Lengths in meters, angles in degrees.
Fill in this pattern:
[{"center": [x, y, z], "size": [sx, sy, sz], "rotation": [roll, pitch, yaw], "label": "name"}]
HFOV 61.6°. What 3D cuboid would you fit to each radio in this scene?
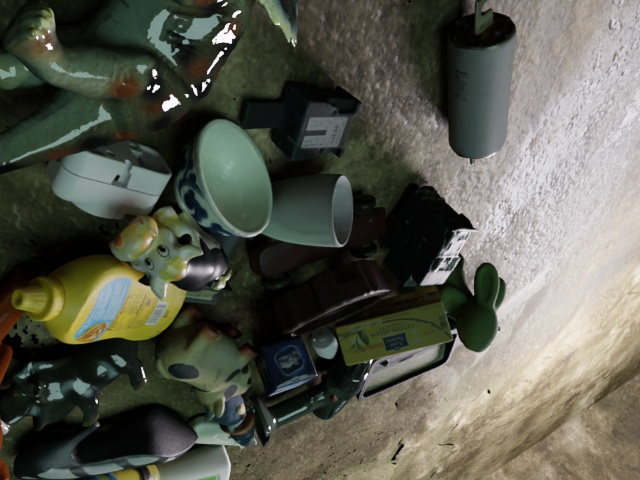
[{"center": [0.162, 0.213, 1.045], "size": [0.229, 0.073, 0.131], "rotation": [-16, 137, -27], "label": "radio"}]

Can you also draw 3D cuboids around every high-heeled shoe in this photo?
[{"center": [-0.301, 0.308, 0.780], "size": [0.145, 0.086, 0.248], "rotation": [-35, 143, 12], "label": "high-heeled shoe"}]

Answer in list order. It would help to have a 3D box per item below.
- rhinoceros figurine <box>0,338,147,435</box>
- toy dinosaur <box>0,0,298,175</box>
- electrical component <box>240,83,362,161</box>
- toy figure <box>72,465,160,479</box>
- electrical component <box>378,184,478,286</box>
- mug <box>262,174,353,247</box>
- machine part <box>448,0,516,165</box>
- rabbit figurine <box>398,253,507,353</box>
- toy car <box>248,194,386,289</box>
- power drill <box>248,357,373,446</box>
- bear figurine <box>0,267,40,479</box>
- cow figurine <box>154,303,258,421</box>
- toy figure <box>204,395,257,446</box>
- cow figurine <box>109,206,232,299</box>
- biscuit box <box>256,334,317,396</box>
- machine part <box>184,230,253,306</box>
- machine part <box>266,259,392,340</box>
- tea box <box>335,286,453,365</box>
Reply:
[{"center": [-0.301, 0.169, 0.634], "size": [0.190, 0.073, 0.112], "rotation": [-30, 143, -11], "label": "rhinoceros figurine"}, {"center": [-0.129, -0.156, 0.416], "size": [0.405, 0.131, 0.192], "rotation": [-42, 142, 14], "label": "toy dinosaur"}, {"center": [-0.021, -0.127, 0.574], "size": [0.119, 0.048, 0.074], "rotation": [-7, 132, -40], "label": "electrical component"}, {"center": [-0.306, 0.367, 0.771], "size": [0.180, 0.089, 0.082], "rotation": [35, 60, -71], "label": "toy figure"}, {"center": [0.149, 0.002, 0.788], "size": [0.058, 0.115, 0.134], "rotation": [4, 124, -38], "label": "electrical component"}, {"center": [-0.020, -0.044, 0.629], "size": [0.107, 0.109, 0.080], "rotation": [1, 136, 17], "label": "mug"}, {"center": [0.197, -0.185, 0.667], "size": [0.079, 0.079, 0.243], "rotation": [-30, 142, -10], "label": "machine part"}, {"center": [0.251, 0.111, 0.934], "size": [0.159, 0.170, 0.121], "rotation": [-43, 143, 7], "label": "rabbit figurine"}, {"center": [-0.001, -0.002, 0.715], "size": [0.202, 0.053, 0.089], "rotation": [-19, 119, -23], "label": "toy car"}, {"center": [-0.020, 0.272, 0.944], "size": [0.207, 0.086, 0.231], "rotation": [-23, 153, -25], "label": "power drill"}, {"center": [-0.316, 0.118, 0.472], "size": [0.132, 0.196, 0.120], "rotation": [-48, 138, 11], "label": "bear figurine"}, {"center": [-0.156, 0.178, 0.751], "size": [0.127, 0.086, 0.194], "rotation": [-44, 145, -2], "label": "cow figurine"}, {"center": [-0.142, 0.286, 0.878], "size": [0.058, 0.064, 0.154], "rotation": [-42, 136, -22], "label": "toy figure"}, {"center": [-0.142, 0.020, 0.536], "size": [0.068, 0.098, 0.167], "rotation": [-45, 179, 4], "label": "cow figurine"}, {"center": [-0.055, 0.187, 0.788], "size": [0.059, 0.063, 0.202], "rotation": [-17, 164, -15], "label": "biscuit box"}, {"center": [-0.132, 0.028, 0.657], "size": [0.084, 0.039, 0.138], "rotation": [13, 122, -35], "label": "machine part"}, {"center": [0.013, 0.083, 0.756], "size": [0.179, 0.056, 0.179], "rotation": [-22, 166, -6], "label": "machine part"}, {"center": [0.116, 0.134, 0.854], "size": [0.170, 0.068, 0.098], "rotation": [-16, -173, 11], "label": "tea box"}]
